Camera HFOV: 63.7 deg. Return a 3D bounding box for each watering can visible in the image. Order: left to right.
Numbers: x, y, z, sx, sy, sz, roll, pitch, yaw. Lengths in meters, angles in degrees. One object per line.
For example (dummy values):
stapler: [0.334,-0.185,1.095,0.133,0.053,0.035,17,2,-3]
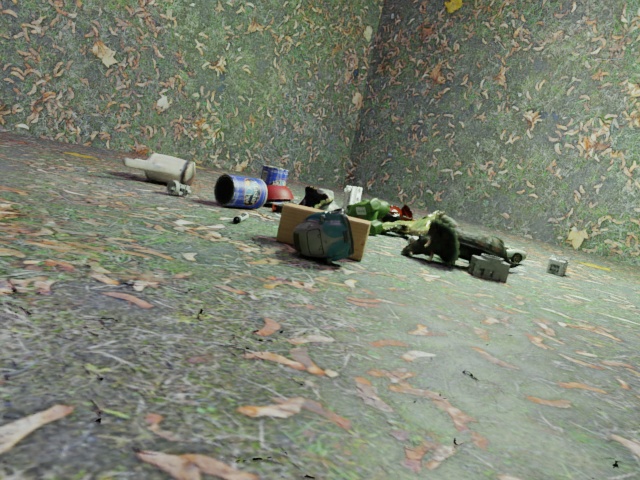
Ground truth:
watering can: [-0.568,-0.254,1.854,0.224,0.103,0.349,12,7,-5]

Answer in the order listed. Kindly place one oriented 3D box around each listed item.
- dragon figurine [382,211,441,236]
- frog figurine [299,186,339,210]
dragon figurine: [0.312,-0.030,1.776,0.242,0.122,0.412,-4,4,10]
frog figurine: [0.005,-0.085,1.685,0.137,0.125,0.156,7,-32,27]
